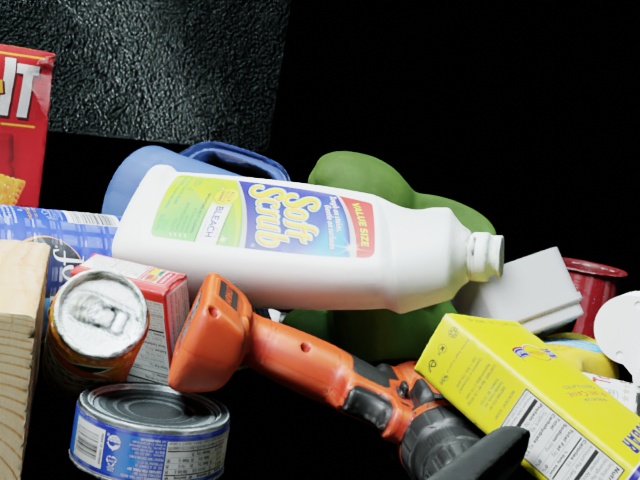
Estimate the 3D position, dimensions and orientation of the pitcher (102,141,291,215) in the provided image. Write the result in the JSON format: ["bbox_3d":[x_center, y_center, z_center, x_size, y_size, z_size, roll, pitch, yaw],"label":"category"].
[{"bbox_3d":[-0.090,-0.016,1.109,0.243,0.149,0.144,17,9,27],"label":"pitcher"}]

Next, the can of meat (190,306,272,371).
[{"bbox_3d":[-0.083,0.045,0.810,0.057,0.084,0.102,-34,33,-30],"label":"can of meat"}]

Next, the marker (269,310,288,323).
[{"bbox_3d":[-0.066,0.060,0.881,0.121,0.020,0.020,13,8,-1],"label":"marker"}]

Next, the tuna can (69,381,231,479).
[{"bbox_3d":[-0.093,0.106,0.586,0.086,0.034,0.086,9,8,-1],"label":"tuna can"}]

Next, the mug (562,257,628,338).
[{"bbox_3d":[0.272,0.064,1.153,0.093,0.081,0.117,7,8,-13],"label":"mug"}]

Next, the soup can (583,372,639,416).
[{"bbox_3d":[0.148,0.115,0.683,0.102,0.068,0.068,11,8,14],"label":"soup can"}]

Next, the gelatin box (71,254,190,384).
[{"bbox_3d":[-0.120,0.058,0.696,0.073,0.089,0.030,12,31,24],"label":"gelatin box"}]

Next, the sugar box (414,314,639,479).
[{"bbox_3d":[0.142,0.107,0.579,0.176,0.048,0.093,37,16,33],"label":"sugar box"}]

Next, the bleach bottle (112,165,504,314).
[{"bbox_3d":[-0.005,0.001,0.706,0.251,0.068,0.102,2,43,17],"label":"bleach bottle"}]

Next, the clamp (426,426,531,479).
[{"bbox_3d":[0.043,0.140,0.439,0.209,0.036,0.165,-3,25,-26],"label":"clamp"}]

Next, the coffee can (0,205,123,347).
[{"bbox_3d":[-0.204,0.027,0.776,0.140,0.103,0.103,5,9,-27],"label":"coffee can"}]

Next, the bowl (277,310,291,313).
[{"bbox_3d":[-0.023,0.025,0.937,0.162,0.055,0.162,-25,9,4],"label":"bowl"}]

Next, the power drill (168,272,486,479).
[{"bbox_3d":[0.008,0.089,0.614,0.187,0.057,0.184,25,5,-9],"label":"power drill"}]

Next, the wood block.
[{"bbox_3d":[-0.203,0.058,0.597,0.090,0.091,0.206,7,8,-13],"label":"wood block"}]

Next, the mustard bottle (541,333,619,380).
[{"bbox_3d":[0.176,0.104,0.820,0.096,0.058,0.191,-5,-1,32],"label":"mustard bottle"}]

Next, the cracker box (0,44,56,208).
[{"bbox_3d":[-0.298,-0.051,0.815,0.163,0.214,0.072,3,9,-42],"label":"cracker box"}]
